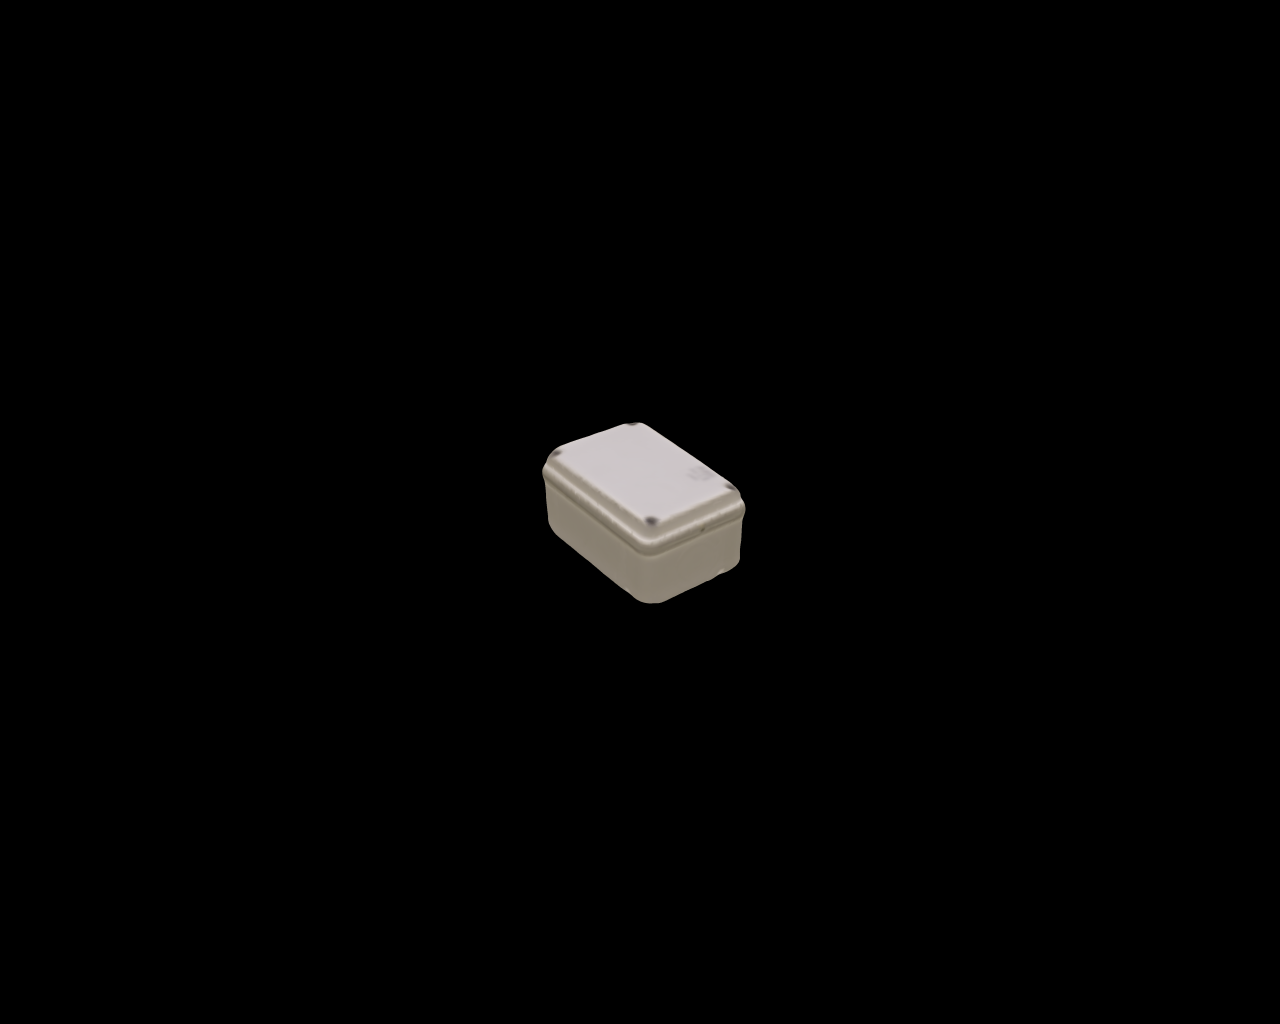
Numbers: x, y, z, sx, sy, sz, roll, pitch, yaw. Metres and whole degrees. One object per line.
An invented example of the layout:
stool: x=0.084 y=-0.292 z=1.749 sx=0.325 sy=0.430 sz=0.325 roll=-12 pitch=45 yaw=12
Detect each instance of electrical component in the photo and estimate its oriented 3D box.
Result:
electrical component: x=0.001 y=-0.003 z=0.650 sx=0.078 sy=0.057 sz=0.113 roll=-22 pitch=40 yaw=-30
